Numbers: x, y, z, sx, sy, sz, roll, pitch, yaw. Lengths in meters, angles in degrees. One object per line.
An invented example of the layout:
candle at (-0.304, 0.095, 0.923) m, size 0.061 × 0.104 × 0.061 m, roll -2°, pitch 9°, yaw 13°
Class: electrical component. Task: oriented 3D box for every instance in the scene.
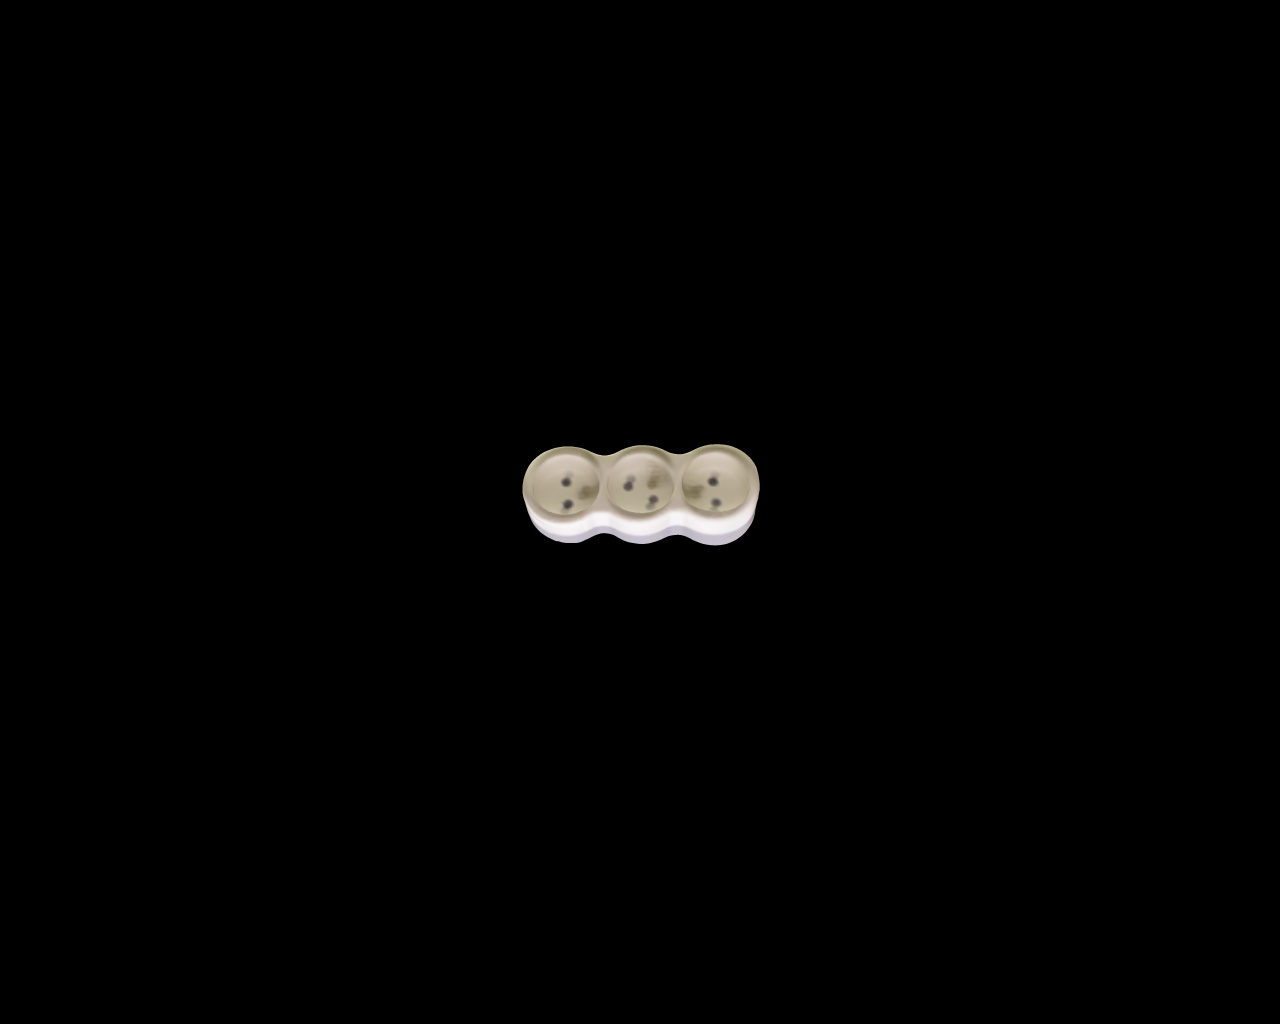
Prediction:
electrical component at (0.001, -0.003, 0.650) m, size 0.138 × 0.052 × 0.073 m, roll 0°, pitch -23°, yaw 0°
